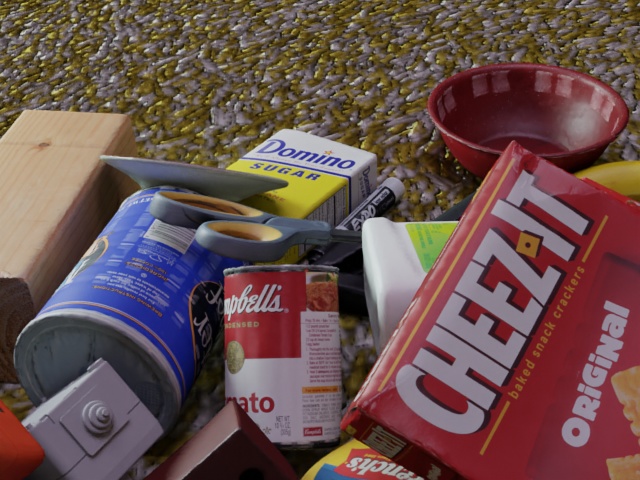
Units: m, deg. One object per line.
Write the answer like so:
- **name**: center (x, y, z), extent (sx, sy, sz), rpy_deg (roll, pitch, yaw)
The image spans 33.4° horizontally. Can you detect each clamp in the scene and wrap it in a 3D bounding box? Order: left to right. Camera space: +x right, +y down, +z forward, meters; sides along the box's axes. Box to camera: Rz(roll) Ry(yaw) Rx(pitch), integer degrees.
- **clamp**: center (0.072, 0.010, 0.761), extent (0.171, 0.039, 0.120), rpy_deg (-4, 34, -3)

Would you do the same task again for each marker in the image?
- **marker**: center (0.028, -0.012, 0.811), extent (0.020, 0.020, 0.120), rpy_deg (19, 40, 27)

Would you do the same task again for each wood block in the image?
- **wood block**: center (-0.199, -0.003, 0.749), extent (0.091, 0.090, 0.206), rpy_deg (4, 36, 9)

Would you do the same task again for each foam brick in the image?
- **foam brick**: center (-0.054, 0.131, 0.547), extent (0.078, 0.053, 0.051), rpy_deg (-42, 11, -4)

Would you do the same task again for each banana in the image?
- **banana**: center (0.250, -0.030, 0.816), extent (0.198, 0.037, 0.069), rpy_deg (-6, 65, -1)

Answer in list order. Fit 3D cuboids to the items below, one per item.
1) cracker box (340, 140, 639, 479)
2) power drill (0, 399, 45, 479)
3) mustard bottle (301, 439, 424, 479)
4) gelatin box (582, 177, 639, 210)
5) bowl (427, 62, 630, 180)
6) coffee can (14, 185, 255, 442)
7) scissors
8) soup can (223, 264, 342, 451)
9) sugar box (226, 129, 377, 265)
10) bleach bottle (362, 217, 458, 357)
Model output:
- **cracker box**: center (0.144, 0.075, 0.525), extent (0.214, 0.072, 0.164), rpy_deg (31, 71, 5)
- **power drill**: center (-0.211, 0.148, 0.485), extent (0.185, 0.057, 0.187), rpy_deg (37, 89, 32)
- **mustard bottle**: center (0.041, 0.140, 0.563), extent (0.096, 0.058, 0.191), rpy_deg (23, 43, 33)
- **gelatin box**: center (0.210, 0.002, 0.752), extent (0.089, 0.030, 0.073), rpy_deg (28, 48, 13)
- **bowl**: center (0.168, -0.087, 0.879), extent (0.162, 0.055, 0.162), rpy_deg (-1, 35, 1)
- **coffee can**: center (-0.111, 0.045, 0.666), extent (0.103, 0.103, 0.140), rpy_deg (8, 36, 14)
- **scissors**: center (-0.004, 0.001, 0.659), extent (0.201, 0.016, 0.096), rpy_deg (11, 16, -21)
- **soup can**: center (-0.022, 0.068, 0.616), extent (0.068, 0.102, 0.068), rpy_deg (-1, -7, 0)
- **sugar box**: center (-0.039, -0.024, 0.809), extent (0.093, 0.048, 0.176), rpy_deg (19, 41, 27)
- **bleach bottle**: center (0.155, 0.022, 0.631), extent (0.251, 0.068, 0.102), rpy_deg (-5, 28, -2)
